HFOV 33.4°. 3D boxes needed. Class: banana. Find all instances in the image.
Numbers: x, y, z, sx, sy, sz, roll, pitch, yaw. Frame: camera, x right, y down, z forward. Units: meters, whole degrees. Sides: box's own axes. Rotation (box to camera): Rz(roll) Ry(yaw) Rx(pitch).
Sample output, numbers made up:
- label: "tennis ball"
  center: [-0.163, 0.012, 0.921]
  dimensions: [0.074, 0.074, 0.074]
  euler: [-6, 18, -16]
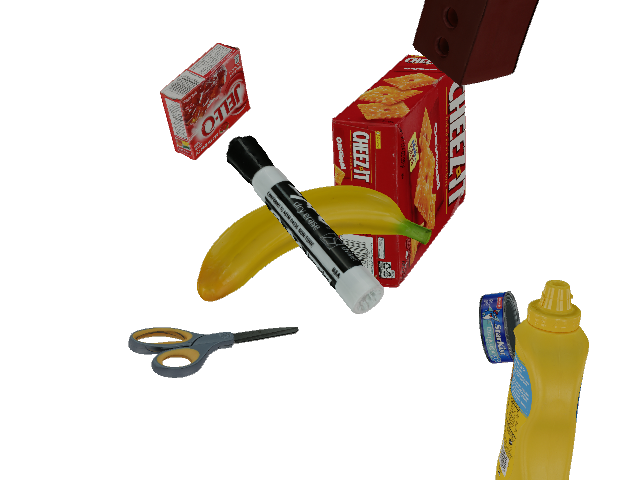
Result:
- label: "banana"
  center: [-0.013, -0.006, 0.765]
  dimensions: [0.197, 0.037, 0.070]
  euler: [-16, 38, -31]

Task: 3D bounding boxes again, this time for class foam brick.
- label: "foam brick"
  center: [0.102, -0.148, 0.687]
  dimensions: [0.051, 0.078, 0.053]
  euler: [-20, 51, -32]

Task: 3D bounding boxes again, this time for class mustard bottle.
- label: "mustard bottle"
  center: [0.179, 0.123, 0.856]
  dimensions: [0.058, 0.192, 0.096]
  euler: [3, 19, 2]

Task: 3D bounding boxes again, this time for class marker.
- label: "marker"
  center: [-0.011, -0.011, 0.533]
  dimensions: [0.020, 0.020, 0.121]
  euler: [0, 41, -49]

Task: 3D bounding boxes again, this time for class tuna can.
- label: "tuna can"
  center: [0.217, 0.105, 1.288]
  dimensions: [0.034, 0.086, 0.086]
  euler: [-8, -3, 21]

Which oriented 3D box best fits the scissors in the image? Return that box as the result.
- label: "scissors"
  center: [-0.110, 0.121, 1.181]
  dimensions: [0.201, 0.016, 0.096]
  euler: [2, 26, -18]

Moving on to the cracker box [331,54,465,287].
- label: "cracker box"
  center: [0.083, -0.074, 1.044]
  dimensions: [0.072, 0.164, 0.213]
  euler: [9, 28, 22]

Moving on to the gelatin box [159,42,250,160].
- label: "gelatin box"
  center: [-0.106, -0.131, 1.004]
  dimensions: [0.030, 0.073, 0.089]
  euler: [25, 54, 27]
